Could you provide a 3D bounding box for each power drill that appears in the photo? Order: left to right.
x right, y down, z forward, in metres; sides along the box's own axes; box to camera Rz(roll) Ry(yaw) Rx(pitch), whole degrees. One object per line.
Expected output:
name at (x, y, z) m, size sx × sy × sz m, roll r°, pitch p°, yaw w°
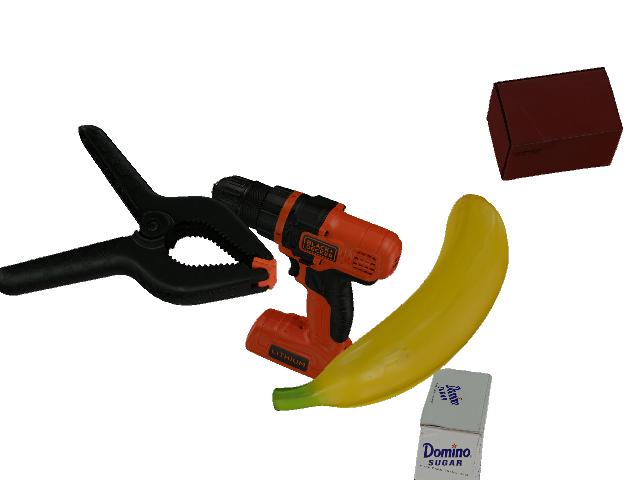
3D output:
power drill at (-0.024, 0.037, 1.009) m, size 0.184 × 0.188 × 0.057 m, roll 22°, pitch 43°, yaw 14°

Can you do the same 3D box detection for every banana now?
banana at (0.057, 0.029, 0.560) m, size 0.070 × 0.037 × 0.197 m, roll 18°, pitch 41°, yaw 33°

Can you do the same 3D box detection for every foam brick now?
foam brick at (0.159, -0.079, 0.729) m, size 0.078 × 0.051 × 0.053 m, roll -8°, pitch -24°, yaw -1°

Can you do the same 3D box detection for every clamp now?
clamp at (-0.132, -0.011, 0.840) m, size 0.210 × 0.164 × 0.036 m, roll 11°, pitch -31°, yaw 5°

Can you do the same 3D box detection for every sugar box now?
sugar box at (0.082, 0.184, 0.721) m, size 0.048 × 0.176 × 0.093 m, roll 6°, pitch 17°, yaw 11°
